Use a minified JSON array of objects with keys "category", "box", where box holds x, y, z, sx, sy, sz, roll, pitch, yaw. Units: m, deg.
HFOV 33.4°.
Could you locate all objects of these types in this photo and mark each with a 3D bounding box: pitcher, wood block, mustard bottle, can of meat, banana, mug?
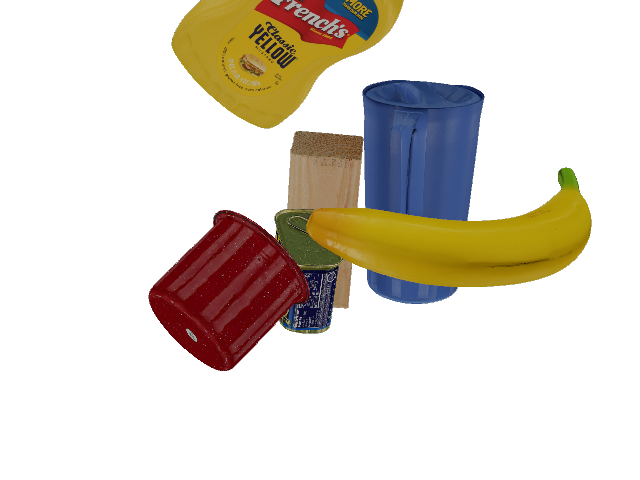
[{"category":"pitcher","box":[0.107,-0.052,1.202,0.149,0.243,0.145,-10,24,-27]},{"category":"wood block","box":[0.002,-0.027,1.378,0.090,0.206,0.090,5,25,1]},{"category":"mustard bottle","box":[-0.003,-0.156,0.688,0.096,0.058,0.192,41,-53,-20]},{"category":"can of meat","box":[-0.017,0.030,1.051,0.057,0.084,0.102,0,33,-12]},{"category":"banana","box":[0.088,-0.002,0.600,0.197,0.037,0.070,-9,38,-32]},{"category":"mug","box":[-0.076,0.037,0.777,0.081,0.093,0.117,-46,34,-23]}]
